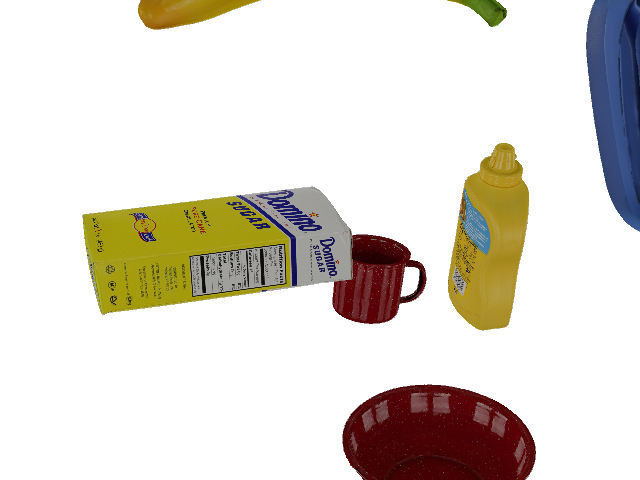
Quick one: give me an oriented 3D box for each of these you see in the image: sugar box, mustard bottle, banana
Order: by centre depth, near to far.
[{"bbox_3d":[0.000,-0.146,0.576,0.197,0.069,0.037,-4,-41,-8],"label":"banana"},{"bbox_3d":[-0.074,0.003,0.750,0.176,0.048,0.093,-10,25,-13],"label":"sugar box"},{"bbox_3d":[0.170,-0.011,1.066,0.058,0.192,0.096,-5,36,-11],"label":"mustard bottle"}]

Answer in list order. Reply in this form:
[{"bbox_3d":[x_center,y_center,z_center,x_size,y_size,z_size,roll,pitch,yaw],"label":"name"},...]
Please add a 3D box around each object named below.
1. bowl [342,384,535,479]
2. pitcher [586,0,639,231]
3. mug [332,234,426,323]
[{"bbox_3d":[0.099,0.190,0.907,0.162,0.055,0.162,0,28,0],"label":"bowl"},{"bbox_3d":[0.226,-0.057,0.594,0.149,0.243,0.145,-6,21,12],"label":"pitcher"},{"bbox_3d":[0.070,0.048,1.289,0.117,0.081,0.093,2,23,-9],"label":"mug"}]
